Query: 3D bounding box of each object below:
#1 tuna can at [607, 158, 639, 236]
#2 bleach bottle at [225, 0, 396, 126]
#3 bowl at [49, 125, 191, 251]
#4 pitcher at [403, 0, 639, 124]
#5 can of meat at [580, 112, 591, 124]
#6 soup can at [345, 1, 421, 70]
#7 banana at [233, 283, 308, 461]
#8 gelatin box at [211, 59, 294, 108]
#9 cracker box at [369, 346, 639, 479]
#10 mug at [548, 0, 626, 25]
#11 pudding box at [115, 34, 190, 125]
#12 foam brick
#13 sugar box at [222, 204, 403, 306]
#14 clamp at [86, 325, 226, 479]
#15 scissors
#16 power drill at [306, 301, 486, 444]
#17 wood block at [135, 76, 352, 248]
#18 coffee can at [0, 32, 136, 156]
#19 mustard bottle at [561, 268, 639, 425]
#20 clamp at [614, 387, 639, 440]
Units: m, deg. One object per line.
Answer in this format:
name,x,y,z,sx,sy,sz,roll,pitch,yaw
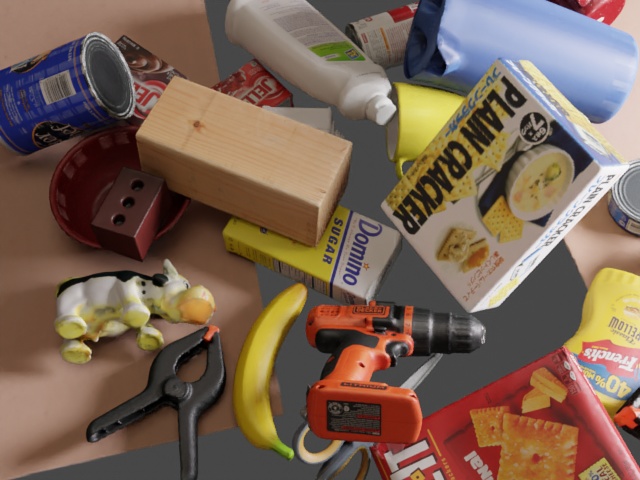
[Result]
tuna can,0.361,-0.046,1.173,0.086,0.034,0.086,-1,61,2
bleach bottle,-0.005,-0.206,1.228,0.102,0.068,0.251,-19,47,-29
bowl,-0.217,-0.048,1.195,0.162,0.055,0.162,-1,61,2
pitcher,0.225,-0.220,1.199,0.242,0.145,0.149,15,88,-11
can of meat,0.242,-0.090,1.162,0.083,0.102,0.057,-38,66,-20
soup can,0.089,-0.241,1.277,0.102,0.068,0.068,-19,62,-7
banana,-0.053,0.133,1.097,0.069,0.037,0.197,3,60,2
gelatin box,-0.087,-0.165,1.266,0.089,0.030,0.073,-36,65,-16
cracker box,0.175,0.220,0.985,0.214,0.072,0.164,-29,62,7
mug,0.306,-0.293,1.271,0.093,0.117,0.081,-42,69,15
pudding box,-0.223,-0.182,1.278,0.114,0.039,0.090,35,69,21
foam brick,-0.197,-0.028,1.121,0.053,0.051,0.078,17,64,12
sugar box,-0.008,0.001,1.162,0.176,0.048,0.093,23,64,16
clamp,-0.157,0.159,1.085,0.120,0.039,0.171,20,58,0
scissors,0.044,0.167,1.060,0.096,0.016,0.201,41,67,-19
power drill,0.067,0.123,1.036,0.184,0.057,0.187,0,24,9
wood block,-0.079,-0.083,1.129,0.206,0.090,0.090,22,62,10
coffee can,-0.296,-0.164,1.211,0.140,0.102,0.103,-17,59,20
mustard bottle,0.287,0.126,1.069,0.096,0.058,0.191,27,66,12
clamp,0.370,0.159,1.021,0.209,0.036,0.164,10,54,-21
